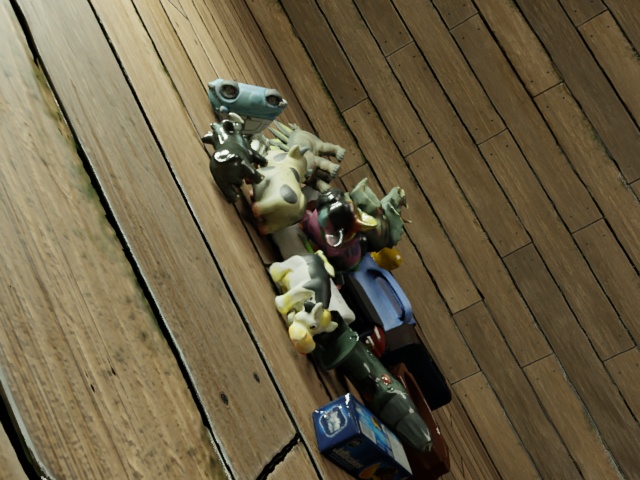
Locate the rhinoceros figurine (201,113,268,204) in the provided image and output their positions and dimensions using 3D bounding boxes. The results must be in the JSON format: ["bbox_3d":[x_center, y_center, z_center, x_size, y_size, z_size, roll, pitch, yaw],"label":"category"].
[{"bbox_3d":[-0.147,-0.141,0.883,0.112,0.073,0.190,44,18,-27],"label":"rhinoceros figurine"}]

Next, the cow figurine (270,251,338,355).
[{"bbox_3d":[-0.014,0.090,0.805,0.167,0.098,0.068,-109,173,-46],"label":"cow figurine"}]

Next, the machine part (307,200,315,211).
[{"bbox_3d":[-0.002,-0.004,1.209,0.179,0.056,0.179,51,23,-32],"label":"machine part"}]

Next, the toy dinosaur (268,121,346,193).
[{"bbox_3d":[-0.042,-0.218,1.324,0.198,0.105,0.471,27,18,-7],"label":"toy dinosaur"}]

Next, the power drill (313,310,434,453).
[{"bbox_3d":[0.073,0.211,0.844,0.207,0.086,0.232,43,1,-36],"label":"power drill"}]

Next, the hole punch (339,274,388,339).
[{"bbox_3d":[0.058,0.139,1.041,0.142,0.092,0.115,57,10,22],"label":"hole punch"}]

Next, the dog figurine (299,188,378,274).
[{"bbox_3d":[0.041,-0.006,0.966,0.191,0.108,0.219,66,-8,-15],"label":"dog figurine"}]

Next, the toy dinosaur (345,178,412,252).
[{"bbox_3d":[0.118,-0.035,1.289,0.192,0.131,0.405,50,25,-4],"label":"toy dinosaur"}]

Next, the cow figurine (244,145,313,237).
[{"bbox_3d":[-0.068,-0.101,0.960,0.195,0.127,0.085,-107,-174,-48],"label":"cow figurine"}]

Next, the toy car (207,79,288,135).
[{"bbox_3d":[-0.150,-0.263,1.081,0.109,0.162,0.102,-113,-144,-70],"label":"toy car"}]

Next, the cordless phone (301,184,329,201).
[{"bbox_3d":[-0.017,-0.063,1.353,0.146,0.089,0.184,60,28,-8],"label":"cordless phone"}]

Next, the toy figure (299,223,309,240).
[{"bbox_3d":[-0.031,-0.002,1.090,0.154,0.064,0.058,55,4,-17],"label":"toy figure"}]

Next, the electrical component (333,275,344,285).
[{"bbox_3d":[0.043,0.098,1.247,0.094,0.021,0.063,107,-27,-82],"label":"electrical component"}]

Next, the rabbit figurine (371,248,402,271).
[{"bbox_3d":[0.146,0.072,1.501,0.121,0.173,0.162,48,20,-40],"label":"rabbit figurine"}]

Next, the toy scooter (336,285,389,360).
[{"bbox_3d":[0.076,0.166,1.141,0.135,0.075,0.184,52,10,-41],"label":"toy scooter"}]

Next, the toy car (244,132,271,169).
[{"bbox_3d":[-0.129,-0.183,1.122,0.073,0.056,0.202,57,10,-22],"label":"toy car"}]

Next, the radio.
[{"bbox_3d":[0.198,0.300,1.215,0.229,0.131,0.073,56,12,-29],"label":"radio"}]

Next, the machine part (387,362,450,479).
[{"bbox_3d":[0.169,0.353,1.046,0.201,0.087,0.201,61,9,7],"label":"machine part"}]

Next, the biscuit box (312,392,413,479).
[{"bbox_3d":[0.061,0.283,0.739,0.202,0.063,0.059,52,14,-43],"label":"biscuit box"}]
